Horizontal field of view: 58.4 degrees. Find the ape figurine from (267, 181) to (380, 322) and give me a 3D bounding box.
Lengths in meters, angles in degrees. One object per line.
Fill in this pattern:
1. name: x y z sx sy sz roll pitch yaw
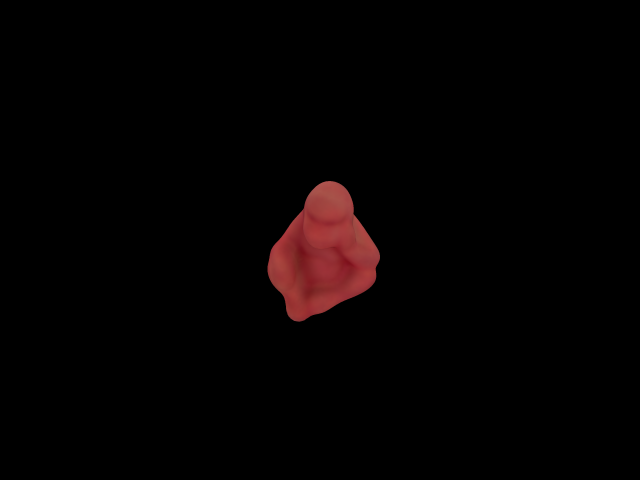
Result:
1. ape figurine: 0.004 0.001 0.400 0.077 0.092 0.076 8 39 10
